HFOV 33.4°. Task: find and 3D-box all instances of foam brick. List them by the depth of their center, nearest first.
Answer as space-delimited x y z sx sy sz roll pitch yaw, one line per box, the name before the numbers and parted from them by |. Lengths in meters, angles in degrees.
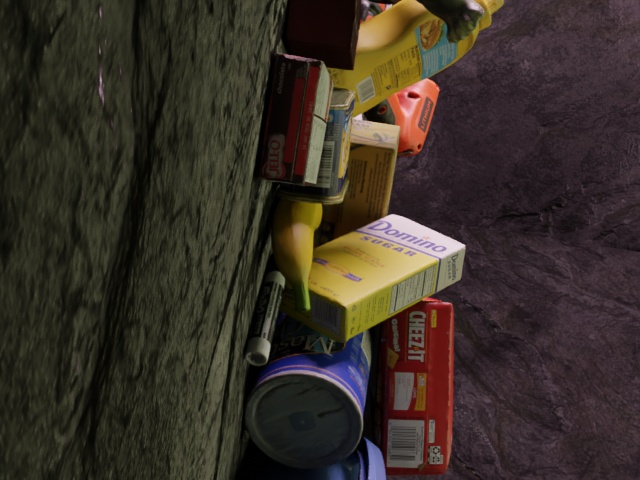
foam brick | 0.004 -0.166 0.821 0.078 0.051 0.053 39 60 -86

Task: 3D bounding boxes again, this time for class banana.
banana | -0.020 -0.009 0.923 0.197 0.037 0.070 -80 171 -68

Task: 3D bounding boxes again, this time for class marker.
marker | -0.042 0.054 0.895 0.121 0.020 0.020 -78 175 -46

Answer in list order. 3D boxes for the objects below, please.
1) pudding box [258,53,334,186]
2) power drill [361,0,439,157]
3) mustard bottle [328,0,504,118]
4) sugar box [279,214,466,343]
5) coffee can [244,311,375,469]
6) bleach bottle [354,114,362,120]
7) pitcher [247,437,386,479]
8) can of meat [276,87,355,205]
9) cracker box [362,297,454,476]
pudding box | -0.018 -0.086 0.796 0.113 0.039 0.090 -15 115 -84
power drill | 0.064 -0.191 1.128 0.187 0.057 0.184 48 55 -47
mustard bottle | 0.084 -0.183 0.989 0.058 0.191 0.096 60 -5 30
sugar box | 0.046 0.031 0.985 0.175 0.093 0.048 -27 131 -42
coffee can | -0.006 0.123 0.968 0.140 0.103 0.103 -75 173 -60
bleach bottle | 0.019 -0.070 1.247 0.251 0.068 0.102 91 7 -50
pitcher | -0.009 0.249 0.989 0.242 0.149 0.145 -81 166 -71
can of meat | -0.002 -0.084 0.910 0.102 0.057 0.084 -68 165 -73
cracker box | 0.084 0.140 1.093 0.214 0.072 0.164 164 -73 -86
